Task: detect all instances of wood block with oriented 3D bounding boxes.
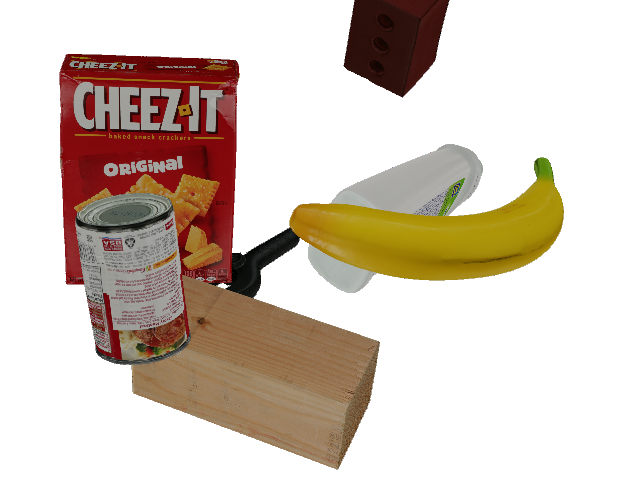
[{"bbox_3d":[-0.060,0.117,0.976,0.206,0.090,0.090,18,43,14],"label":"wood block"}]

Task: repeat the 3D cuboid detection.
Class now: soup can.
[{"bbox_3d":[-0.129,0.026,0.739,0.068,0.102,0.068,-4,21,1],"label":"soup can"}]

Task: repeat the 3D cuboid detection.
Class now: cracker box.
[{"bbox_3d":[-0.163,-0.064,1.022,0.164,0.214,0.072,1,23,-8],"label":"cracker box"}]

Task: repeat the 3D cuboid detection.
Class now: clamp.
[{"bbox_3d":[-0.092,0.030,1.256,0.120,0.039,0.171,-2,41,10],"label":"clamp"}]

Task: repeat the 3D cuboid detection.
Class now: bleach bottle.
[{"bbox_3d":[0.092,-0.036,1.064,0.068,0.103,0.250,39,35,17],"label":"bleach bottle"}]

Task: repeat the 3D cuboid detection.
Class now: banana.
[{"bbox_3d":[0.078,-0.006,0.626,0.197,0.037,0.070,-11,44,-32],"label":"banana"}]

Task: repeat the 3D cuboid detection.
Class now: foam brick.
[{"bbox_3d":[0.054,-0.152,0.754,0.053,0.051,0.078,29,-34,15],"label":"foam brick"}]
